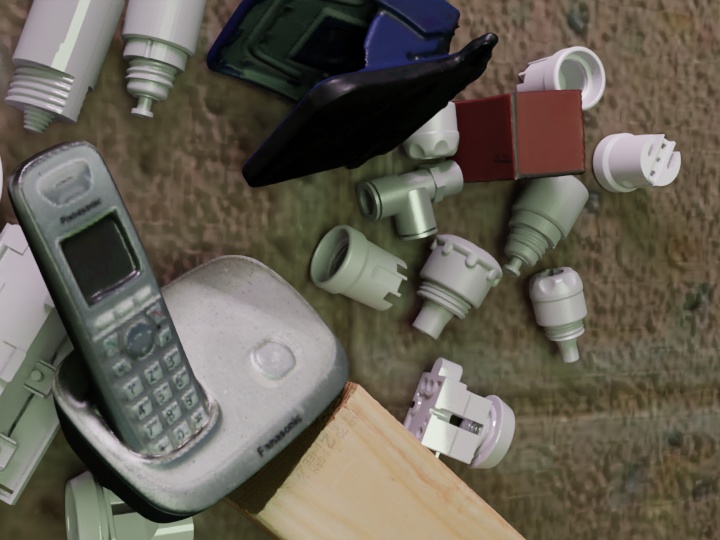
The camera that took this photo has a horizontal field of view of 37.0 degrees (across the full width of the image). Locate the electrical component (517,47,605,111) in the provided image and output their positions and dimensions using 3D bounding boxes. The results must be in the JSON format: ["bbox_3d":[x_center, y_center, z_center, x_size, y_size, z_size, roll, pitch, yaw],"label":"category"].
[{"bbox_3d":[0.128,-0.121,0.693,0.040,0.046,0.040,-1,93,-26],"label":"electrical component"}]

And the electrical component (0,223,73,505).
[{"bbox_3d":[-0.178,0.043,0.534,0.079,0.063,0.121,27,79,8],"label":"electrical component"}]

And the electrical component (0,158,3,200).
[{"bbox_3d":[-0.225,-0.045,0.516,0.108,0.060,0.108,-1,93,-26],"label":"electrical component"}]

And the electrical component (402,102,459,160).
[{"bbox_3d":[0.041,-0.099,0.659,0.035,0.035,0.061,-6,92,-26],"label":"electrical component"}]

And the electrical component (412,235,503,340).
[{"bbox_3d":[0.055,0.012,0.666,0.048,0.048,0.062,33,85,-23],"label":"electrical component"}]

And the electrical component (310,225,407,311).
[{"bbox_3d":[0.000,0.000,0.641,0.046,0.040,0.040,27,80,-31],"label":"electrical component"}]

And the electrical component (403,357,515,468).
[{"bbox_3d":[0.062,0.095,0.672,0.055,0.048,0.066,24,82,-17],"label":"electrical component"}]

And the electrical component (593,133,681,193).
[{"bbox_3d":[0.187,-0.073,0.724,0.040,0.046,0.040,-1,93,-26],"label":"electrical component"}]

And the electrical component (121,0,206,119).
[{"bbox_3d":[-0.109,-0.121,0.581,0.040,0.040,0.078,14,86,-26],"label":"electrical component"}]

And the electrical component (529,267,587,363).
[{"bbox_3d":[0.133,0.031,0.709,0.035,0.035,0.061,-20,104,-24],"label":"electrical component"}]

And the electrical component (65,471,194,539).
[{"bbox_3d":[-0.124,0.134,0.571,0.057,0.058,0.078,-3,53,-23],"label":"electrical component"}]

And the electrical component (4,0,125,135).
[{"bbox_3d":[-0.156,-0.109,0.557,0.043,0.043,0.081,21,83,-25],"label":"electrical component"}]

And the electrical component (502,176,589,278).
[{"bbox_3d":[0.116,-0.031,0.694,0.040,0.040,0.078,37,76,-23],"label":"electrical component"}]
